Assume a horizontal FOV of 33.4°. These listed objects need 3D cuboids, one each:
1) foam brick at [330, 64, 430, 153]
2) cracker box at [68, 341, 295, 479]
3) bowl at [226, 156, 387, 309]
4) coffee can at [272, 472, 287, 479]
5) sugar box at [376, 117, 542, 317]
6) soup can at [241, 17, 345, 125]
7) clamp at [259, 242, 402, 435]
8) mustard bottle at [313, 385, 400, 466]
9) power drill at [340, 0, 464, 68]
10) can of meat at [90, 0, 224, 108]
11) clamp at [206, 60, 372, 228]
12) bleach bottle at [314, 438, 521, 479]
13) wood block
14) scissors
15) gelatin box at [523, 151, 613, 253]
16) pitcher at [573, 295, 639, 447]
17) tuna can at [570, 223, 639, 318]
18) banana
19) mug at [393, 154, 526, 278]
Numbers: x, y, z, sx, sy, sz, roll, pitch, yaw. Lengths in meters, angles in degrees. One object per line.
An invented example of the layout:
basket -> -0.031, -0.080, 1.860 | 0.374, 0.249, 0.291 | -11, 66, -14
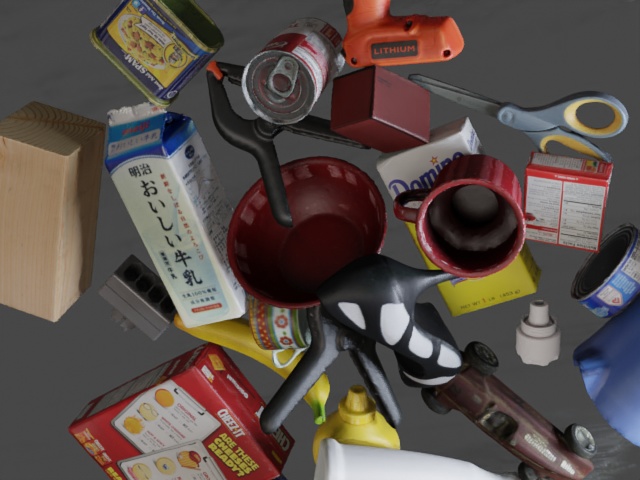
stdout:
foam brick -> 0.055, -0.116, 0.957 | 0.078, 0.053, 0.051 | 18, 159, -42
cracker box -> -0.161, 0.228, 1.245 | 0.214, 0.072, 0.164 | -28, 106, 29
bowl -> -0.007, 0.001, 1.038 | 0.162, 0.162, 0.055 | 0, 155, 20
coffee can -> -0.049, 0.346, 1.251 | 0.103, 0.102, 0.140 | -30, 104, 31
sugar box -> 0.132, -0.019, 1.014 | 0.093, 0.048, 0.176 | -21, 111, 27
soup can -> -0.021, -0.154, 0.961 | 0.068, 0.102, 0.068 | 9, 120, 15
clamp -> 0.033, 0.103, 1.090 | 0.164, 0.036, 0.210 | 11, 95, -31
mustard bottle -> 0.040, 0.243, 1.186 | 0.096, 0.058, 0.192 | 6, 120, 10
power drill -> 0.072, -0.246, 0.905 | 0.185, 0.057, 0.187 | -1, 115, 24
can of meat -> -0.153, -0.192, 1.015 | 0.102, 0.057, 0.084 | 45, 121, -9
clamp -> -0.050, -0.097, 1.015 | 0.171, 0.120, 0.039 | 36, 168, 2
bleach bottle -> 0.121, 0.268, 1.135 | 0.250, 0.068, 0.103 | 4, 118, -8
wood block -> -0.295, -0.029, 1.138 | 0.091, 0.090, 0.206 | 18, 122, 9
scissors -> 0.185, -0.123, 0.953 | 0.201, 0.016, 0.096 | 34, 126, -2
gelatin box -> 0.224, -0.034, 0.971 | 0.073, 0.030, 0.089 | 10, 135, 18
pitcher -> 0.357, 0.072, 0.946 | 0.145, 0.149, 0.243 | 44, 121, 11
tuna can -> 0.268, 0.028, 0.968 | 0.033, 0.086, 0.086 | 36, 124, -5
banana -> -0.062, 0.122, 1.151 | 0.198, 0.069, 0.037 | 31, 114, 12
mug -> 0.123, -0.026, 0.939 | 0.117, 0.081, 0.093 | 4, 115, 12
